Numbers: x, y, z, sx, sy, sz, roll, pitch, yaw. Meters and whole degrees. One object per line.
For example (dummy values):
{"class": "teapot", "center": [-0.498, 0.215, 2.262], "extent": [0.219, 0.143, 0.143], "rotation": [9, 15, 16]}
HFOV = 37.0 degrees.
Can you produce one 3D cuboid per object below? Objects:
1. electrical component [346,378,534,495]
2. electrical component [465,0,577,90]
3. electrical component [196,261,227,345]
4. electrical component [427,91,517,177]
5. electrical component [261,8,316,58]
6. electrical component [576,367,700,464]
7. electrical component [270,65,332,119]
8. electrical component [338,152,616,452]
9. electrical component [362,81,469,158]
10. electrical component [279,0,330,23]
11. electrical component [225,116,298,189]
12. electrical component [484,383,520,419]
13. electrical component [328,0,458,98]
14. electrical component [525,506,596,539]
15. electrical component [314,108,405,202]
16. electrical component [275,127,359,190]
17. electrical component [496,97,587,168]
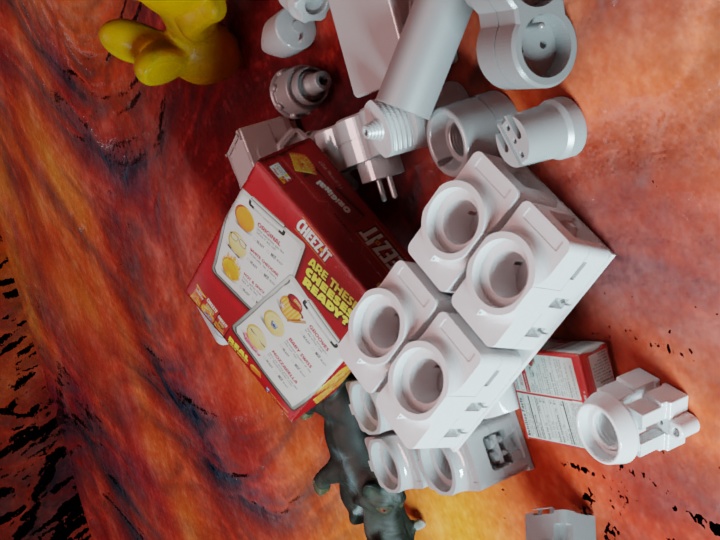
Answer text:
{"class": "electrical component", "center": [0.059, 0.132, 0.929], "extent": [0.186, 0.060, 0.105], "rotation": [-22, 86, 64]}
{"class": "electrical component", "center": [0.089, -0.183, 0.684], "extent": [0.074, 0.052, 0.138], "rotation": [14, 118, 60]}
{"class": "electrical component", "center": [-0.111, 0.023, 1.127], "extent": [0.078, 0.113, 0.057], "rotation": [56, 147, 28]}
{"class": "electrical component", "center": [0.080, -0.095, 0.761], "extent": [0.055, 0.047, 0.055], "rotation": [41, 140, 46]}
{"class": "electrical component", "center": [-0.071, -0.213, 0.984], "extent": [0.078, 0.040, 0.040], "rotation": [-9, 98, 63]}
{"class": "electrical component", "center": [0.174, 0.096, 0.692], "extent": [0.066, 0.055, 0.048], "rotation": [33, 134, 52]}
{"class": "electrical component", "center": [-0.049, -0.164, 0.970], "extent": [0.062, 0.048, 0.048], "rotation": [-8, 99, 56]}
{"class": "electrical component", "center": [0.071, 0.024, 0.746], "extent": [0.186, 0.060, 0.105], "rotation": [-55, 52, 23]}
{"class": "electrical component", "center": [0.038, -0.110, 0.794], "extent": [0.043, 0.081, 0.043], "rotation": [41, 140, 46]}
{"class": "electrical component", "center": [-0.052, -0.243, 0.927], "extent": [0.062, 0.043, 0.043], "rotation": [49, 146, 39]}
{"class": "electrical component", "center": [-0.092, -0.107, 1.075], "extent": [0.061, 0.061, 0.096], "rotation": [69, 161, 6]}
{"class": "electrical component", "center": [0.085, 0.076, 0.821], "extent": [0.043, 0.079, 0.077], "rotation": [-27, 82, 65]}
{"class": "electrical component", "center": [0.024, -0.184, 0.811], "extent": [0.100, 0.048, 0.099], "rotation": [-5, 102, 63]}
{"class": "electrical component", "center": [0.148, 0.210, 0.792], "extent": [0.042, 0.081, 0.063], "rotation": [-20, 59, 42]}
{"class": "electrical component", "center": [0.014, -0.093, 0.883], "extent": [0.138, 0.052, 0.073], "rotation": [-12, 95, 63]}
{"class": "electrical component", "center": [-0.042, -0.094, 0.974], "extent": [0.078, 0.058, 0.057], "rotation": [42, 176, -14]}
{"class": "electrical component", "center": [0.117, -0.088, 0.696], "extent": [0.040, 0.046, 0.040], "rotation": [41, 140, 46]}
